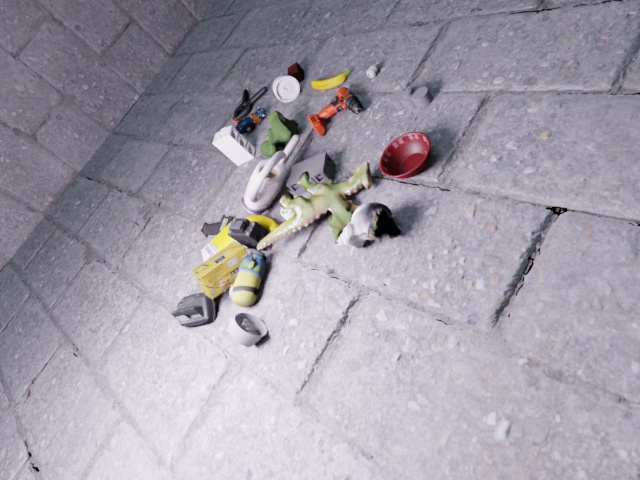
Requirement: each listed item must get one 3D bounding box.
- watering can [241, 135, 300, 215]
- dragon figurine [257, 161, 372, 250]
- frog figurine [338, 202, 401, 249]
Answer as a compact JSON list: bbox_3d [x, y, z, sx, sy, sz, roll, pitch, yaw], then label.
[{"bbox_3d":[-0.165,-0.221,1.765,0.219,0.104,0.355,-58,0,38],"label":"watering can"},{"bbox_3d":[0.005,-0.077,1.535,0.411,0.120,0.246,-51,47,-4],"label":"dragon figurine"},{"bbox_3d":[0.117,-0.039,1.389,0.139,0.121,0.159,-32,17,-36],"label":"frog figurine"}]
